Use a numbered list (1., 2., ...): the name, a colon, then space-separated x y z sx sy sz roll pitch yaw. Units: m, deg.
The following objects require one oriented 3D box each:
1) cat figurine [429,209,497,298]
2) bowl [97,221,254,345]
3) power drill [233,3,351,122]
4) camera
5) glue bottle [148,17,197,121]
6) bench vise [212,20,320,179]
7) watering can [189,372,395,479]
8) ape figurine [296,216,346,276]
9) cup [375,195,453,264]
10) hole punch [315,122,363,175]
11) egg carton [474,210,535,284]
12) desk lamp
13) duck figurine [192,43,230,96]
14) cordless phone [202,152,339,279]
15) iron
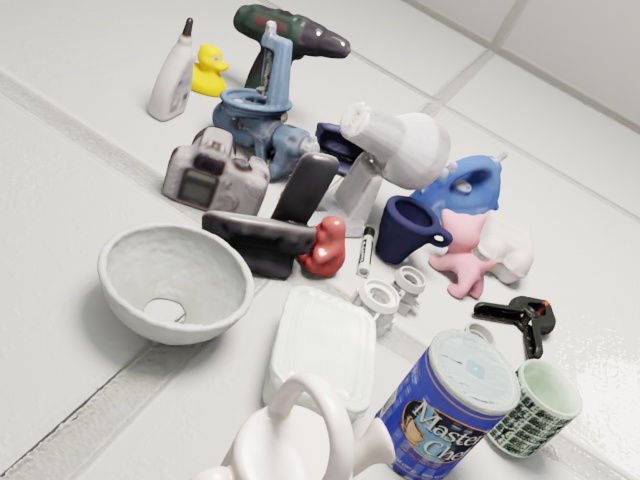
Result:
1. cat figurine: 0.236 0.013 0.926 0.067 0.117 0.127 -1 43 -35
2. bowl: -0.162 0.058 0.632 0.168 0.074 0.167 18 35 -13
3. power drill: -0.073 -0.331 1.083 0.229 0.208 0.076 33 34 8
4. camera: -0.144 -0.116 0.849 0.143 0.100 0.136 18 35 -14
5. glue bottle: -0.233 -0.283 0.942 0.037 0.173 0.078 31 34 5
6. bench vise: -0.068 -0.226 0.939 0.207 0.219 0.122 31 34 5
7. watering can: -0.020 0.181 0.463 0.100 0.194 0.173 44 37 23
8. ape figurine: 0.007 0.003 0.805 0.076 0.092 0.078 26 34 -2
9. cup: 0.140 -0.003 0.901 0.117 0.095 0.092 29 34 2
10. hole punch: 0.039 -0.187 1.075 0.109 0.091 0.101 19 35 -13
11. egg carton: 0.329 0.011 1.035 0.107 0.069 0.150 26 34 -2
12. desk lamp: 0.075 -0.110 0.891 0.204 0.213 0.117 0 43 -34
13. duck figurine: -0.221 -0.334 1.094 0.104 0.086 0.077 24 34 -6
14. cordless phone: -0.064 -0.047 0.739 0.148 0.185 0.094 6 39 -28
15. iron: 0.254 -0.101 1.066 0.259 0.141 0.118 -12 50 -43
